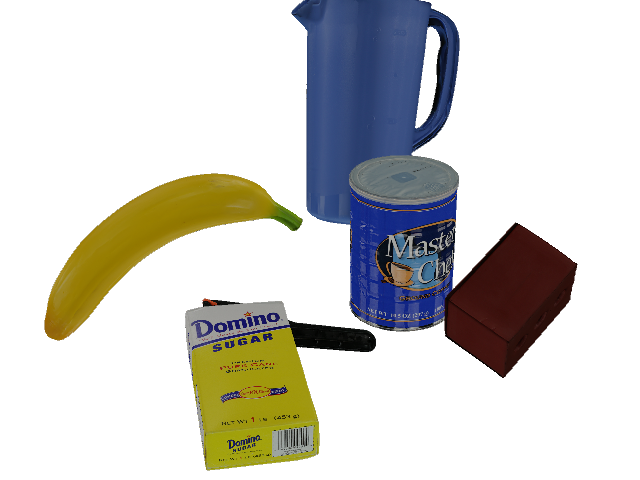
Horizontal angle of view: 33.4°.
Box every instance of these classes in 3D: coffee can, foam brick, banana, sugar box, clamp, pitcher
[{"bbox_3d":[0.079,0.001,1.027,0.103,0.140,0.103,-1,27,0],"label":"coffee can"},{"bbox_3d":[0.125,0.039,0.704,0.051,0.078,0.053,35,-23,26],"label":"foam brick"},{"bbox_3d":[-0.114,0.003,0.733,0.198,0.069,0.037,-24,9,6],"label":"banana"},{"bbox_3d":[-0.062,0.117,0.912,0.093,0.048,0.176,-4,33,-11],"label":"sugar box"},{"bbox_3d":[-0.064,0.112,1.215,0.210,0.036,0.164,16,22,30],"label":"clamp"},{"bbox_3d":[0.055,-0.143,1.152,0.149,0.243,0.144,8,11,25],"label":"pitcher"}]
